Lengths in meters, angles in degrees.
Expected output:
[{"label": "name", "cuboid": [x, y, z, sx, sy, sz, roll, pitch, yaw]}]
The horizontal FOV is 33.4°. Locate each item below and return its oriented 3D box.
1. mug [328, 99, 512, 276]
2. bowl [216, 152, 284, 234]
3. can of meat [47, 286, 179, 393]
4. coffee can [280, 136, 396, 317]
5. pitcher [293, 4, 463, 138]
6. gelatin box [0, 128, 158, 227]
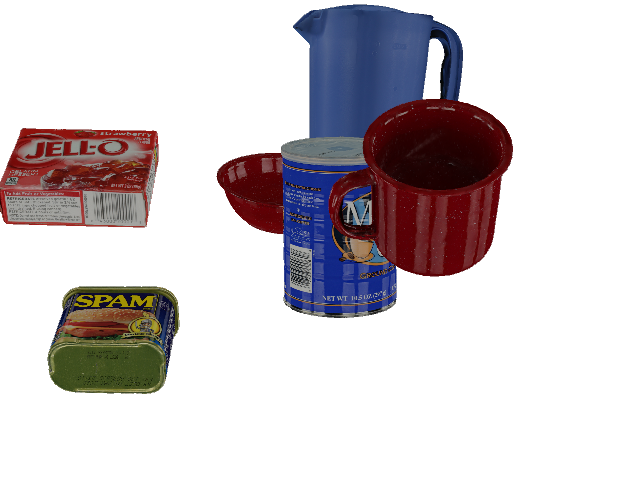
[{"label": "mug", "cuboid": [0.062, -0.028, 0.686, 0.117, 0.081, 0.093, -14, 46, -10]}, {"label": "bowl", "cuboid": [-0.046, -0.051, 1.286, 0.162, 0.055, 0.162, 4, 26, -2]}, {"label": "can of meat", "cuboid": [-0.175, 0.085, 0.907, 0.102, 0.057, 0.084, 0, 29, -1]}, {"label": "coffee can", "cuboid": [0.017, -0.014, 0.942, 0.103, 0.140, 0.103, 0, 15, 0]}, {"label": "pitcher", "cuboid": [0.058, -0.131, 1.157, 0.149, 0.243, 0.144, 9, 12, 28]}, {"label": "gelatin box", "cuboid": [-0.148, -0.041, 0.663, 0.089, 0.030, 0.073, 2, 35, -2]}]
